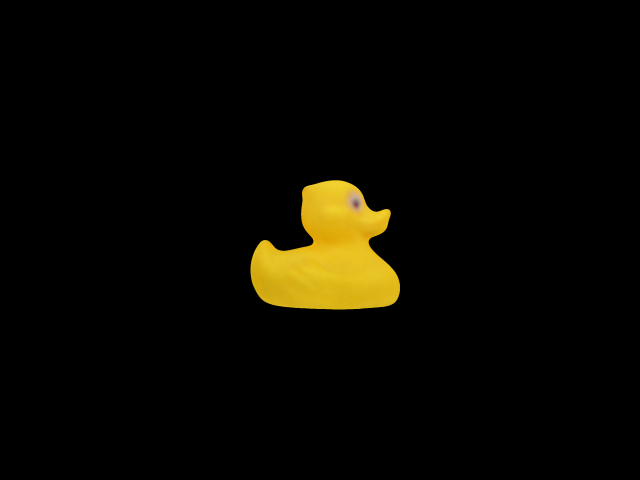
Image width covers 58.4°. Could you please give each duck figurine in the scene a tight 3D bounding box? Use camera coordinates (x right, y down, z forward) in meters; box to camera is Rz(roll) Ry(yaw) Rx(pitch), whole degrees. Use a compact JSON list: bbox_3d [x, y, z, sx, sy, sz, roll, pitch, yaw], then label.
[{"bbox_3d":[0.004,0.001,0.400,0.104,0.086,0.077,0,4,2],"label":"duck figurine"}]
